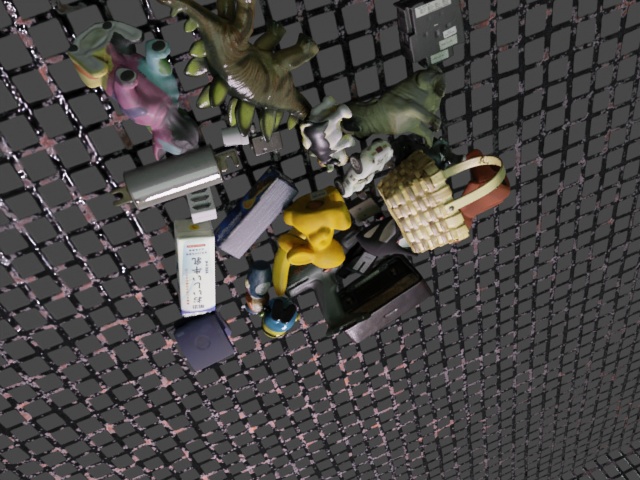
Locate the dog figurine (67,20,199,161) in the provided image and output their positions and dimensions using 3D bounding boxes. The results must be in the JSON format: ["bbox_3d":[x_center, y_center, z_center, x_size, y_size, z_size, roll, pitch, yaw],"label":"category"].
[{"bbox_3d":[-0.294,-0.232,0.896,0.108,0.192,0.219,-56,163,-23],"label":"dog figurine"}]

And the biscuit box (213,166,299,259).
[{"bbox_3d":[-0.137,-0.055,1.114,0.062,0.059,0.202,33,107,-37],"label":"biscuit box"}]

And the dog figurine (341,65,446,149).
[{"bbox_3d":[0.141,-0.275,1.057,0.191,0.172,0.121,11,155,3],"label":"dog figurine"}]

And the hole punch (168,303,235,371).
[{"bbox_3d":[-0.269,0.228,1.252,0.142,0.092,0.115,-26,126,2],"label":"hole punch"}]

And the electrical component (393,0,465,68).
[{"bbox_3d":[0.206,-0.394,1.006,0.115,0.058,0.134,-21,130,-4],"label":"electrical component"}]

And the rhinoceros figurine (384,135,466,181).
[{"bbox_3d":[0.232,-0.177,1.171,0.190,0.073,0.112,11,109,-26],"label":"rhinoceros figurine"}]

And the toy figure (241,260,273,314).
[{"bbox_3d":[-0.146,0.117,1.239,0.064,0.058,0.154,7,125,-7],"label":"toy figure"}]

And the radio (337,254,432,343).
[{"bbox_3d":[0.144,0.138,1.320,0.230,0.131,0.073,-33,129,4],"label":"radio"}]

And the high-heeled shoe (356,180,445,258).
[{"bbox_3d":[0.187,-0.065,1.216,0.145,0.249,0.086,22,157,11],"label":"high-heeled shoe"}]

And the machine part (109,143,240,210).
[{"bbox_3d":[-0.272,-0.119,1.004,0.243,0.079,0.079,-20,129,-6],"label":"machine part"}]

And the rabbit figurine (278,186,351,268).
[{"bbox_3d":[-0.002,-0.003,1.131,0.162,0.122,0.173,-25,128,-8],"label":"rabbit figurine"}]

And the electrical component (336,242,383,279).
[{"bbox_3d":[0.087,0.054,1.292,0.074,0.048,0.119,28,109,-34],"label":"electrical component"}]

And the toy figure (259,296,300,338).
[{"bbox_3d":[-0.098,0.178,1.241,0.089,0.180,0.082,-43,87,-13],"label":"toy figure"}]

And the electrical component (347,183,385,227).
[{"bbox_3d":[0.105,-0.081,1.204,0.078,0.045,0.102,-33,130,24],"label":"electrical component"}]

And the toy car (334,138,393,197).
[{"bbox_3d":[0.085,-0.140,1.084,0.073,0.056,0.201,-36,174,-21],"label":"toy car"}]

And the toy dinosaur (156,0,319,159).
[{"bbox_3d":[-0.102,-0.276,0.915,0.471,0.105,0.198,22,103,-50],"label":"toy dinosaur"}]

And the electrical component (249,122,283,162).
[{"bbox_3d":[-0.107,-0.192,1.051,0.063,0.021,0.093,-18,130,-8],"label":"electrical component"}]

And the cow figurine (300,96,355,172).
[{"bbox_3d":[0.012,-0.182,1.015,0.098,0.068,0.167,-41,152,-16],"label":"cow figurine"}]

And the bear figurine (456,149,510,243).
[{"bbox_3d":[0.347,-0.094,1.263,0.120,0.132,0.196,18,134,-30],"label":"bear figurine"}]

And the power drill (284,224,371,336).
[{"bbox_3d":[0.036,0.101,1.226,0.232,0.086,0.207,-29,90,9],"label":"power drill"}]
